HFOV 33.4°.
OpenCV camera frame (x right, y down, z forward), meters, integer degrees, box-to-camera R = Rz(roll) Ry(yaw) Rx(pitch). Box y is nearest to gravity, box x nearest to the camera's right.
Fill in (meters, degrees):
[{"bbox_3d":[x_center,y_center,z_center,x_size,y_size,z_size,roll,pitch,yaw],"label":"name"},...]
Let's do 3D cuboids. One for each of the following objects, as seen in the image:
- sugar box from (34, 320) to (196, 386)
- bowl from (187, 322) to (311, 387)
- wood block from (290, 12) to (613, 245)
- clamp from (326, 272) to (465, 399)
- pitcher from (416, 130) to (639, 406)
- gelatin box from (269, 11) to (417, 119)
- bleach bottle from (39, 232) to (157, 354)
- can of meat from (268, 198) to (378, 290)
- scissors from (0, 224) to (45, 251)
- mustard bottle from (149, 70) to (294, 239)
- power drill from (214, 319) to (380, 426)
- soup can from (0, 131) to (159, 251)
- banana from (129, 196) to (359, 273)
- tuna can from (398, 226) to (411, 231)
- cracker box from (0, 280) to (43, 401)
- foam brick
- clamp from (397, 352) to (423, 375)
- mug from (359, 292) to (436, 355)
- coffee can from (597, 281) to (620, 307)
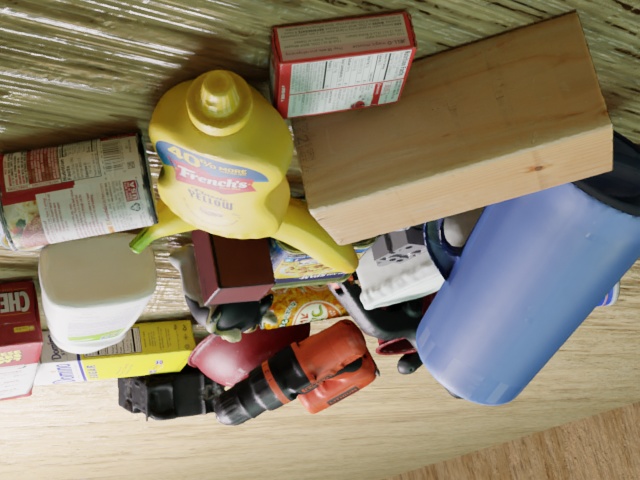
[{"bbox_3d":[-0.238,0.130,1.221,0.176,0.048,0.093,-6,159,-22],"label":"sugar box"},{"bbox_3d":[-0.069,0.125,1.229,0.162,0.055,0.162,-27,163,-9],"label":"bowl"},{"bbox_3d":[0.092,-0.074,0.754,0.206,0.090,0.090,-15,161,11],"label":"wood block"},{"bbox_3d":[0.094,0.079,1.138,0.209,0.164,0.036,14,157,-35],"label":"clamp"},{"bbox_3d":[0.168,0.018,0.890,0.144,0.149,0.243,-4,135,-38],"label":"pitcher"},{"bbox_3d":[0.013,-0.112,0.685,0.089,0.030,0.073,-9,160,-7],"label":"gelatin box"},{"bbox_3d":[-0.222,0.064,1.013,0.102,0.068,0.251,-4,163,-20],"label":"bleach bottle"},{"bbox_3d":[-0.006,0.001,0.967,0.102,0.057,0.084,-5,159,-20],"label":"can of meat"},{"bbox_3d":[-0.240,-0.024,0.813,0.096,0.016,0.202,-3,160,-29],"label":"scissors"},{"bbox_3d":[-0.066,-0.061,0.722,0.096,0.058,0.192,20,160,3],"label":"mustard bottle"},{"bbox_3d":[-0.016,0.159,1.214,0.184,0.057,0.187,-30,164,8],"label":"power drill"},{"bbox_3d":[-0.168,-0.035,0.742,0.102,0.068,0.068,-10,162,-6],"label":"soup can"},{"bbox_3d":[-0.053,-0.014,0.877,0.197,0.037,0.070,7,129,-17],"label":"banana"},{"bbox_3d":[0.036,-0.038,0.859,0.086,0.033,0.086,16,168,3],"label":"tuna can"},{"bbox_3d":[-0.363,0.110,1.047,0.164,0.072,0.214,-6,160,-20],"label":"cracker box"},{"bbox_3d":[-0.076,0.012,0.922,0.051,0.078,0.053,-5,162,-22],"label":"foam brick"},{"bbox_3d":[0.152,0.090,1.314,0.171,0.120,0.039,-27,131,-3],"label":"clamp"},{"bbox_3d":[0.090,0.082,1.225,0.117,0.081,0.093,-1,159,-29],"label":"mug"},{"bbox_3d":[0.233,0.032,1.133,0.140,0.103,0.103,-11,162,-2],"label":"coffee can"}]
